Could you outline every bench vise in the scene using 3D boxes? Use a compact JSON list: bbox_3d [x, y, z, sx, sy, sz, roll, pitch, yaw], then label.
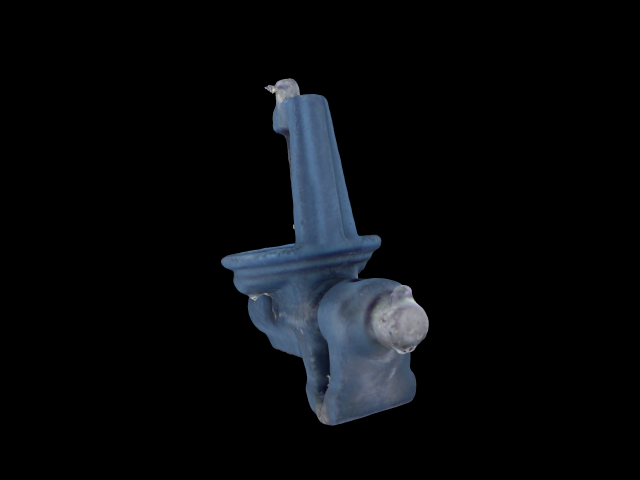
[{"bbox_3d":[0.012,-0.001,0.408,0.206,0.220,0.122,15,22,42],"label":"bench vise"}]
